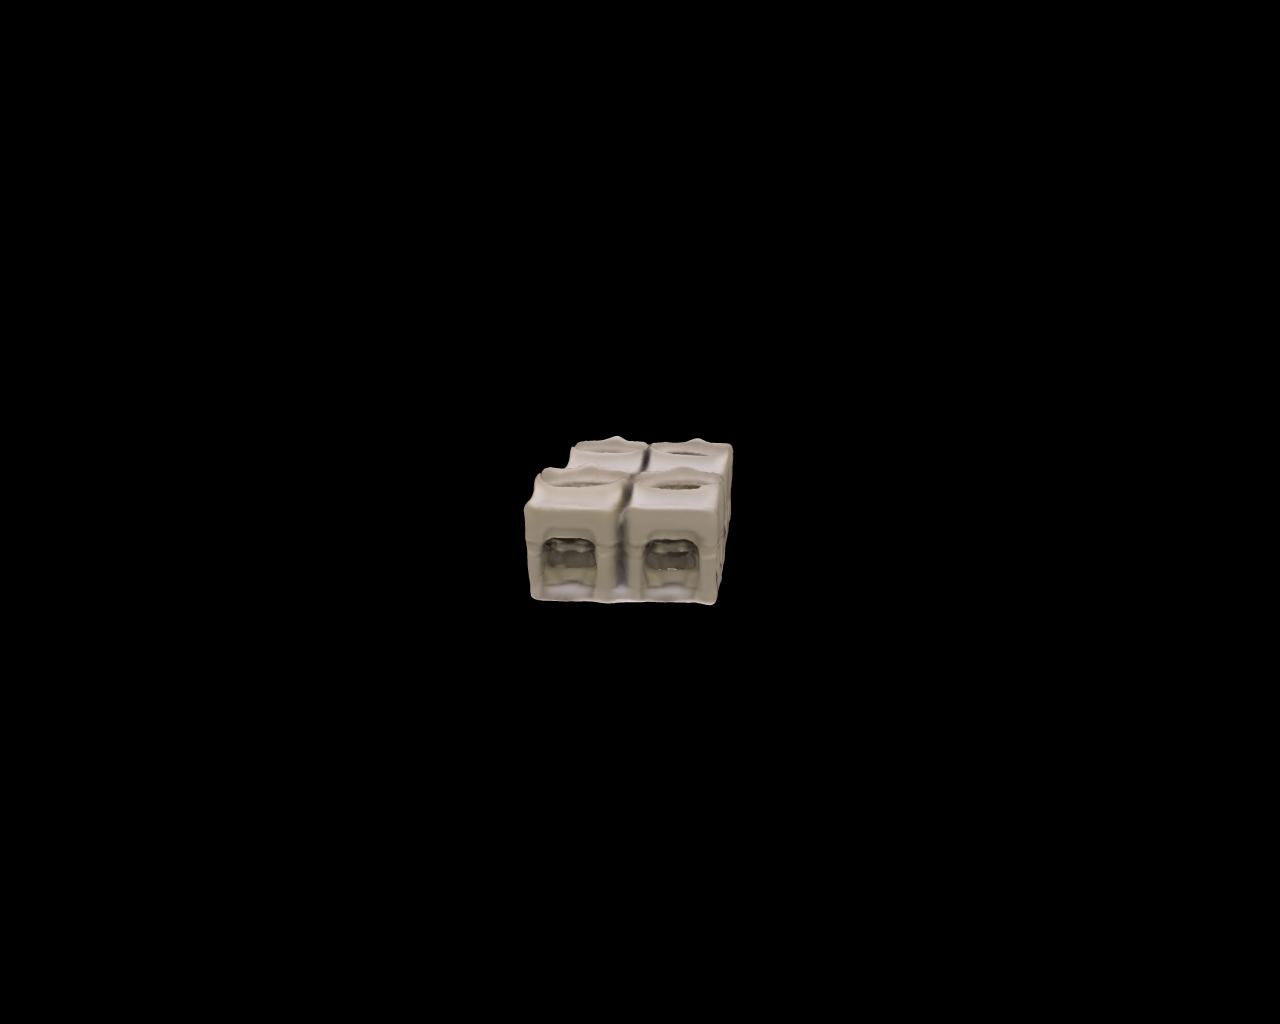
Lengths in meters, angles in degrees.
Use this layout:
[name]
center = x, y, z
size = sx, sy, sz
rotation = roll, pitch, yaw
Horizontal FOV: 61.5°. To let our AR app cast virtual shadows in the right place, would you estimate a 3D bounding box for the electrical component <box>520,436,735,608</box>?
[electrical component]
center = 0.001, -0.003, 0.650
size = 0.105, 0.060, 0.186
rotation = 2, 14, 7
